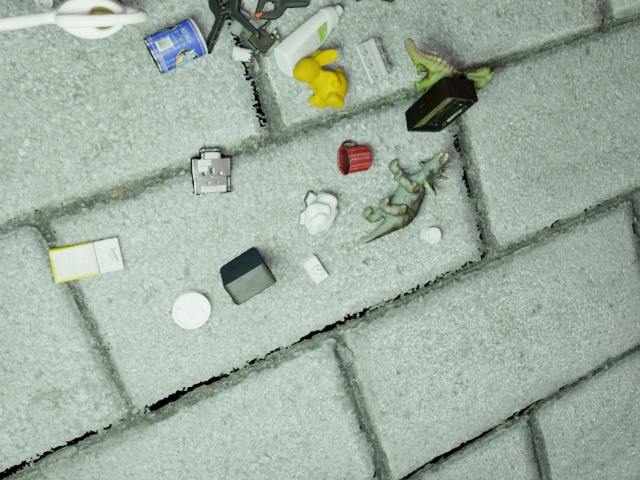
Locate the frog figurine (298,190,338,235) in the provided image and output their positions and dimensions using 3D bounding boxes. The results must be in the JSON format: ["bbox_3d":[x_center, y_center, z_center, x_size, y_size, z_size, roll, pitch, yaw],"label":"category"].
[{"bbox_3d":[0.005,-0.079,1.564,0.121,0.160,0.138,38,86,-23],"label":"frog figurine"}]

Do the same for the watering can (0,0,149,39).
[{"bbox_3d":[-0.601,-0.545,1.254,0.349,0.228,0.102,-10,121,-18],"label":"watering can"}]

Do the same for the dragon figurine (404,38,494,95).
[{"bbox_3d":[0.404,-0.516,1.574,0.242,0.408,0.123,1,84,19],"label":"dragon figurine"}]
